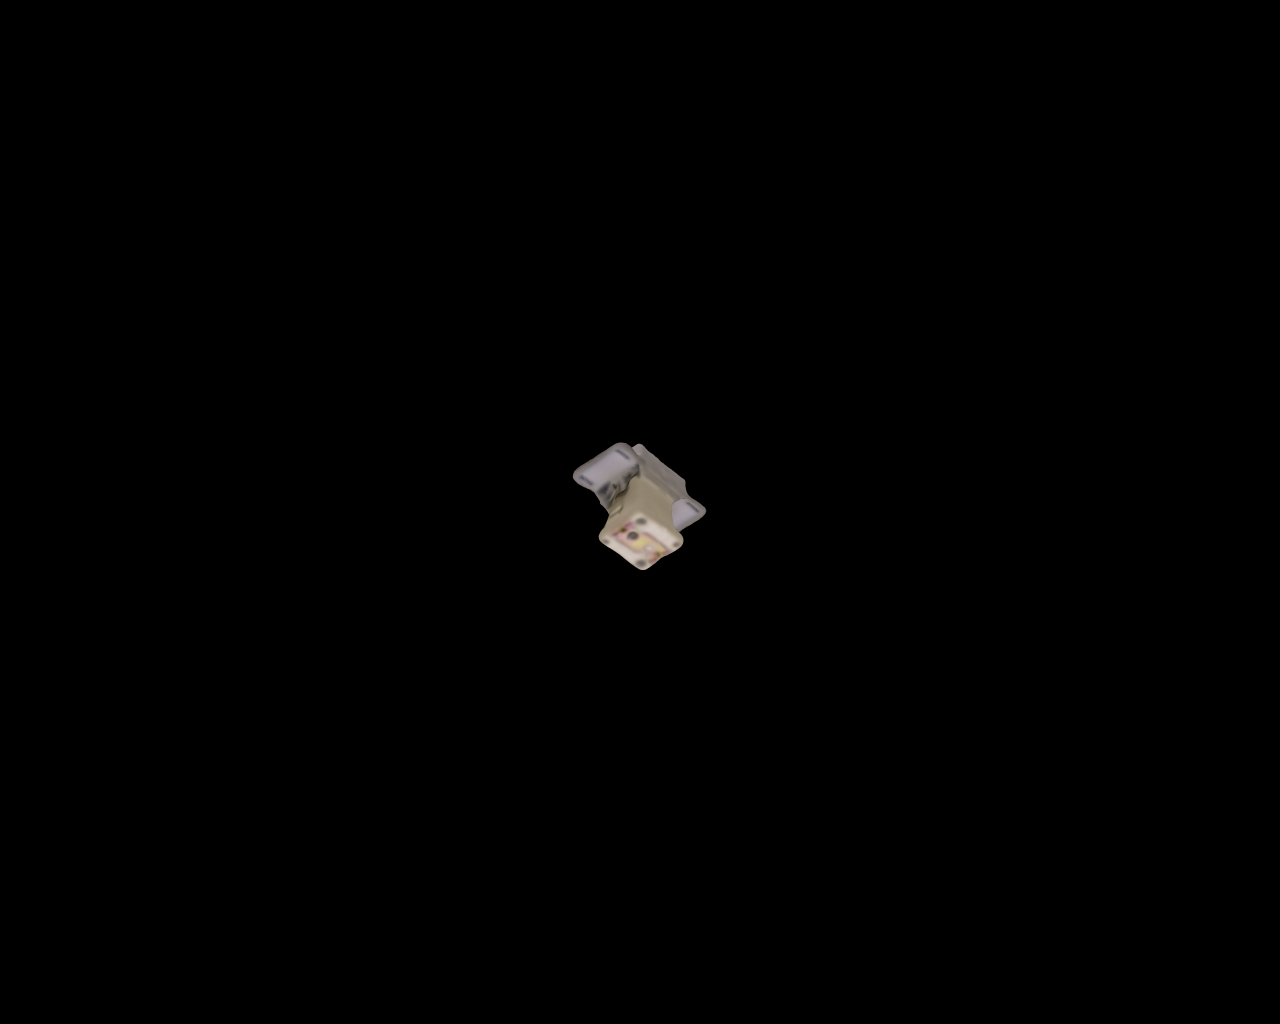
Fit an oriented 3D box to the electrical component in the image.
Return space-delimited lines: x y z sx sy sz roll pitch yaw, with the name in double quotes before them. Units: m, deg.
"electrical component" 0.001 -0.003 0.650 0.042 0.064 0.081 -33 -54 29
